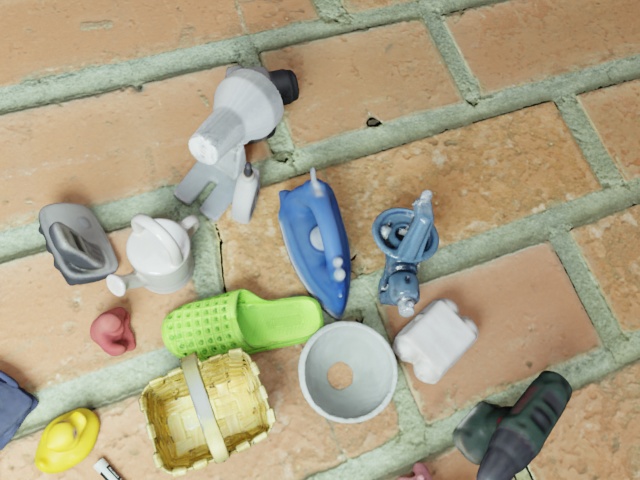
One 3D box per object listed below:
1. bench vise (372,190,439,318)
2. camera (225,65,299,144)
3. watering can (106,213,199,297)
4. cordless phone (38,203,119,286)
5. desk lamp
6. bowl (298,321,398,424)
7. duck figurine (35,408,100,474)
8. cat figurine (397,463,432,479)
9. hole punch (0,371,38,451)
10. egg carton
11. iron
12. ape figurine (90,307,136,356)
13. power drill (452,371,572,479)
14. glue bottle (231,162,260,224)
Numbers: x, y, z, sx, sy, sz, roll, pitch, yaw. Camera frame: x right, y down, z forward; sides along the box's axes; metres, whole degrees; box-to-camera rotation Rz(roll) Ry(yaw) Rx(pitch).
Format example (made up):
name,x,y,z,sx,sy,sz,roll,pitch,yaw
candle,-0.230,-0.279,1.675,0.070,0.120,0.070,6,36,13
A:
name,x,y,z,sx,sy,sz,roll,pitch,yaw
bench vise,0.164,0.018,0.986,0.122,0.219,0.207,-13,72,-14
camera,-0.106,-0.281,1.115,0.137,0.100,0.143,-16,73,-15
watering can,-0.263,0.022,0.925,0.101,0.194,0.173,21,68,-1
cordless phone,-0.400,-0.011,0.918,0.094,0.185,0.147,-30,77,-18
desk lamp,-0.162,-0.166,1.002,0.118,0.213,0.203,31,68,3
bowl,0.042,0.225,0.967,0.167,0.074,0.167,3,69,-9
duck figurine,-0.385,0.300,0.859,0.077,0.086,0.105,38,68,6
cat figurine,0.191,0.415,0.899,0.067,0.117,0.127,-38,80,-20
hole punch,-0.499,0.248,0.856,0.108,0.091,0.101,32,68,3
egg carton,0.205,0.176,1.016,0.150,0.069,0.107,-41,81,-20
iron,0.009,0.004,1.007,0.119,0.141,0.258,-14,73,-14
ape figurine,-0.335,0.143,0.923,0.076,0.092,0.078,19,68,-2
power drill,0.293,0.306,0.908,0.230,0.208,0.075,-41,81,-20
glue bottle,-0.127,-0.093,1.002,0.037,0.173,0.078,18,68,-2
